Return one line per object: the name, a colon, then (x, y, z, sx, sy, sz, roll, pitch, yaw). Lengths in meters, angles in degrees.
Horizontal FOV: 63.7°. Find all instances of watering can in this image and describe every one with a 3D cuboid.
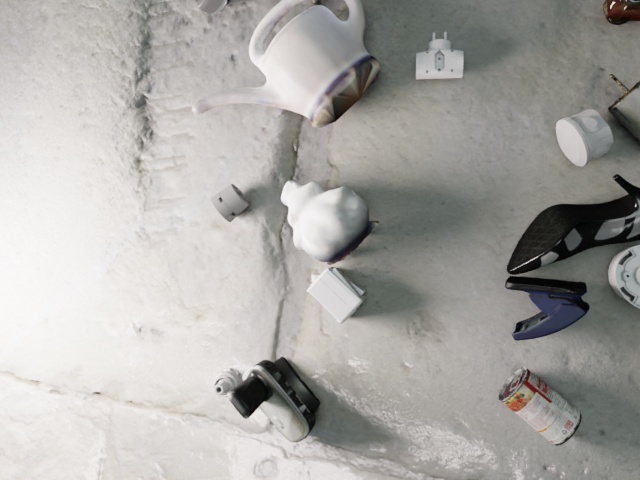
watering can: (-0.046, -0.283, 0.891, 0.345, 0.104, 0.226, -43, 80, 9)

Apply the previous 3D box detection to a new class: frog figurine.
frog figurine: (0.003, -0.043, 0.862, 0.159, 0.124, 0.135, 46, 117, -2)
